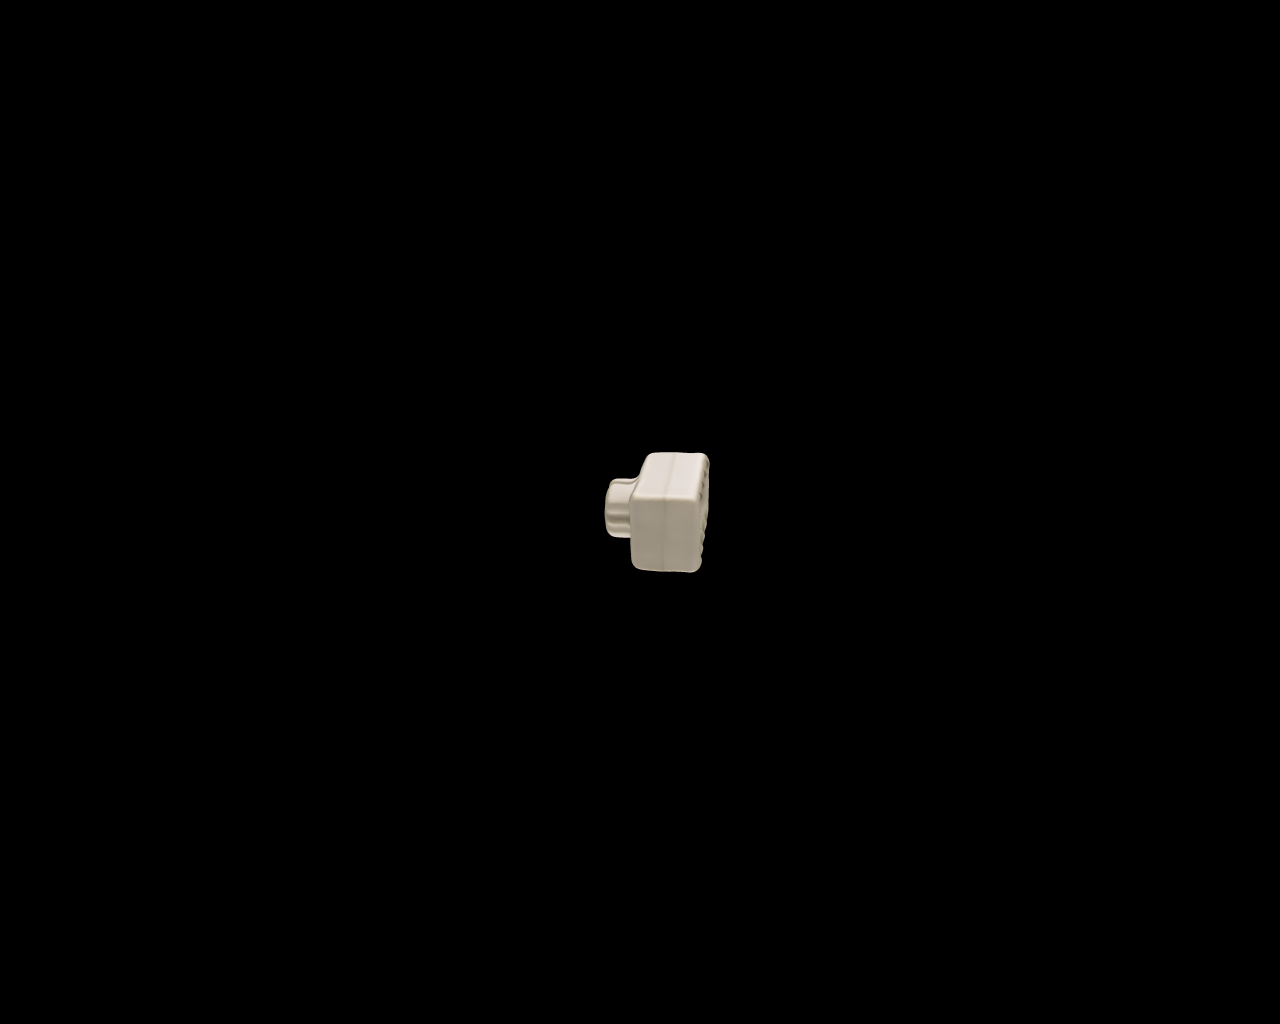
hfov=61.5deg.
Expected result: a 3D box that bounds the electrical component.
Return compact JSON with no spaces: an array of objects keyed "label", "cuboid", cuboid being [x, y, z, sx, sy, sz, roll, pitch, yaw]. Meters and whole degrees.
[{"label":"electrical component","cuboid":[0.001,-0.003,0.650,0.076,0.047,0.083,3,22,7]}]
